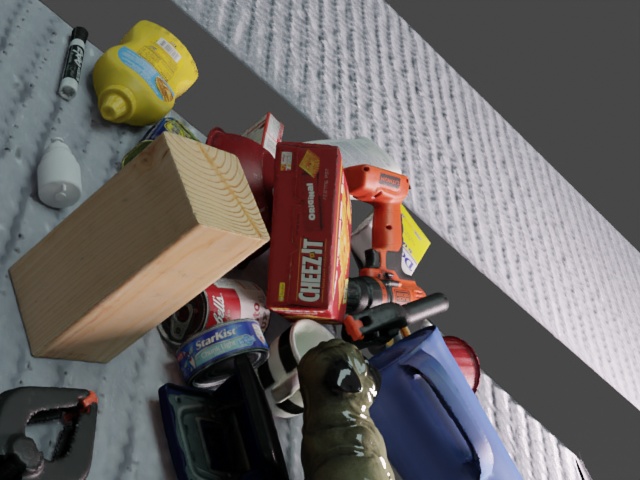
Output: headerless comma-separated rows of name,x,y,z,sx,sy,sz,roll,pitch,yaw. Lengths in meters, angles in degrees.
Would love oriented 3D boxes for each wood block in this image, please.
wood block,-0.154,0.012,0.891,0.090,0.206,0.091,15,46,-52

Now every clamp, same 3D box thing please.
clamp,0.069,0.106,1.244,0.171,0.120,0.039,-1,50,-52
clamp,-0.221,0.174,0.781,0.164,0.036,0.209,55,27,3

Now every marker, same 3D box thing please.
marker,-0.268,-0.196,1.165,0.020,0.020,0.121,36,31,-31

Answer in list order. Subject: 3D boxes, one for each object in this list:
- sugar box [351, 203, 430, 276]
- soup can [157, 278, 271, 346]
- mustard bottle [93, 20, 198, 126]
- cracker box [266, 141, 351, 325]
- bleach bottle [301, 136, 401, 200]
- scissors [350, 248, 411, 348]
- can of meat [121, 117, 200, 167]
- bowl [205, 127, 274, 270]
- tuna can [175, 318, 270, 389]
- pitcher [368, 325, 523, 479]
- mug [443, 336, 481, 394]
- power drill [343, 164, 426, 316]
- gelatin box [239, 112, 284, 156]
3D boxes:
sugar box,0.098,0.002,1.471,0.093,0.048,0.176,52,19,-4
soup can,-0.104,0.071,1.056,0.102,0.069,0.068,9,51,-55
mustard bottle,-0.204,-0.179,1.202,0.096,0.058,0.191,46,27,-14
cracker box,-0.007,0.001,1.123,0.213,0.072,0.164,66,27,-81
bleach bottle,0.003,-0.098,1.432,0.103,0.068,0.250,43,25,28
scissors,0.059,0.066,1.383,0.202,0.016,0.096,58,27,10
can of meat,-0.157,-0.077,1.161,0.102,0.058,0.084,47,24,-15
bowl,-0.076,-0.050,1.182,0.162,0.055,0.162,-9,90,-78
tuna can,-0.092,0.109,1.012,0.086,0.086,0.034,8,53,-55
pitcher,0.139,0.225,1.188,0.243,0.145,0.149,57,23,0
mug,0.136,0.176,1.312,0.081,0.093,0.117,8,87,-49
power drill,0.061,0.006,1.310,0.184,0.057,0.187,11,73,-52
gelatin box,-0.082,-0.106,1.297,0.030,0.073,0.089,42,28,-23
